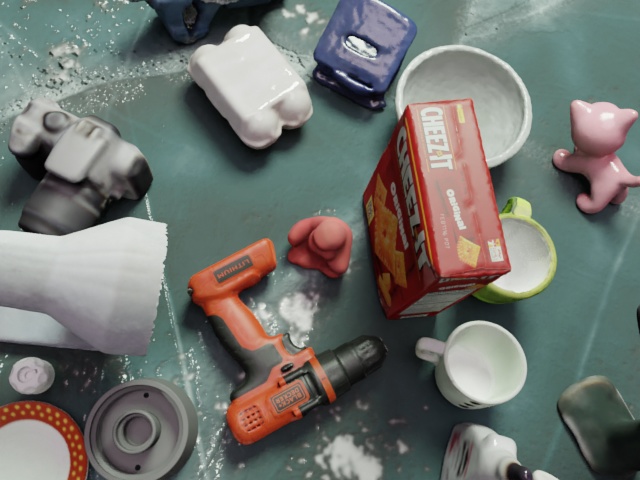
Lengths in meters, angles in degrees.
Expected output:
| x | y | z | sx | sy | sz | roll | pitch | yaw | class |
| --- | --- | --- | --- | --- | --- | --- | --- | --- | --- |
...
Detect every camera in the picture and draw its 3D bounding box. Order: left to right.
| x | y | z | sx | sy | sz | roll | pitch | yaw | class |
| --- | --- | --- | --- | --- | --- | --- | --- | --- | --- |
| -0.277 | -0.067 | 0.617 | 0.143 | 0.101 | 0.137 | 26 | 72 | 2 | camera |

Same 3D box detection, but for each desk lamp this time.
| x | y | z | sx | sy | sz | roll | pitch | yaw | class |
| --- | --- | --- | --- | --- | --- | --- | --- | --- | --- |
| -0.231 | 0.047 | 0.528 | 0.203 | 0.213 | 0.118 | 5 | 72 | -5 | desk lamp |

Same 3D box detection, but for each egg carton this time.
| x | y | z | sx | sy | sz | roll | pitch | yaw | class |
| --- | --- | --- | --- | --- | --- | --- | --- | --- | --- |
| -0.082 | -0.185 | 0.691 | 0.107 | 0.069 | 0.150 | -37 | 80 | -15 | egg carton |

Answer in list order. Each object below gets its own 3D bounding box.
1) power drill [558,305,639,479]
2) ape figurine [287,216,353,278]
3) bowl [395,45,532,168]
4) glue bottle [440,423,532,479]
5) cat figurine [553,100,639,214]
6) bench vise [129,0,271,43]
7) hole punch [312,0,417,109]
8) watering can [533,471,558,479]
| x | y | z | sx | sy | sz | roll | pitch | yaw | class |
| --- | --- | --- | --- | --- | --- | --- | --- | --- | --- |
| 0.325 | 0.175 | 0.554 | 0.076 | 0.208 | 0.229 | -25 | 77 | -13 | power drill |
| 0.006 | 0.002 | 0.632 | 0.076 | 0.092 | 0.078 | -31 | 78 | -14 | ape figurine |
| 0.167 | -0.150 | 0.705 | 0.167 | 0.074 | 0.167 | 2 | 73 | -6 | bowl |
| 0.159 | 0.214 | 0.541 | 0.037 | 0.173 | 0.078 | 15 | 72 | -1 | glue bottle |
| 0.342 | -0.109 | 0.690 | 0.067 | 0.117 | 0.128 | -25 | 77 | -13 | cat figurine |
| -0.118 | -0.325 | 0.651 | 0.121 | 0.219 | 0.208 | 44 | 74 | 8 | bench vise |
| 0.055 | -0.234 | 0.710 | 0.108 | 0.091 | 0.101 | 28 | 72 | 3 | hole punch |
| 0.172 | 0.295 | 0.507 | 0.101 | 0.194 | 0.173 | 5 | 72 | -4 | watering can |
